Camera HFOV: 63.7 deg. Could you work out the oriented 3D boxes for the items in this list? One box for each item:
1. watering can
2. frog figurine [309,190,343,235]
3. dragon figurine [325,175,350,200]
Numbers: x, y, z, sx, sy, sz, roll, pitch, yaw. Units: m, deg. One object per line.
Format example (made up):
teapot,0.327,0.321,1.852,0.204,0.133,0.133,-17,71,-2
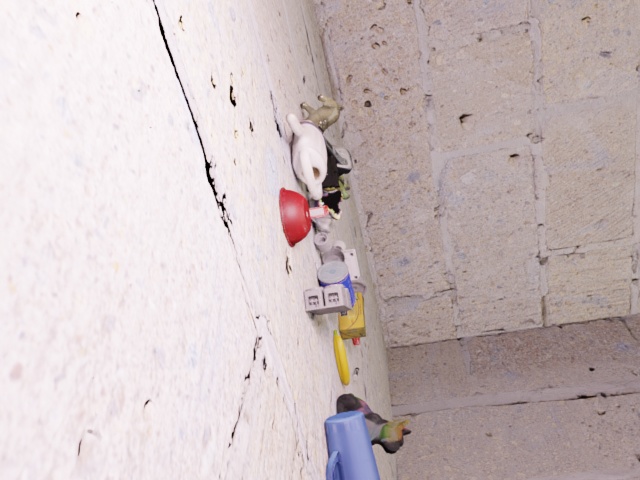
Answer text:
watering can,-0.040,-0.282,1.549,0.230,0.104,0.339,-92,169,-45
frog figurine,0.005,-0.088,1.741,0.156,0.123,0.140,-50,-132,51
dragon figurine,0.021,-0.274,1.979,0.419,0.122,0.238,-87,156,-61
